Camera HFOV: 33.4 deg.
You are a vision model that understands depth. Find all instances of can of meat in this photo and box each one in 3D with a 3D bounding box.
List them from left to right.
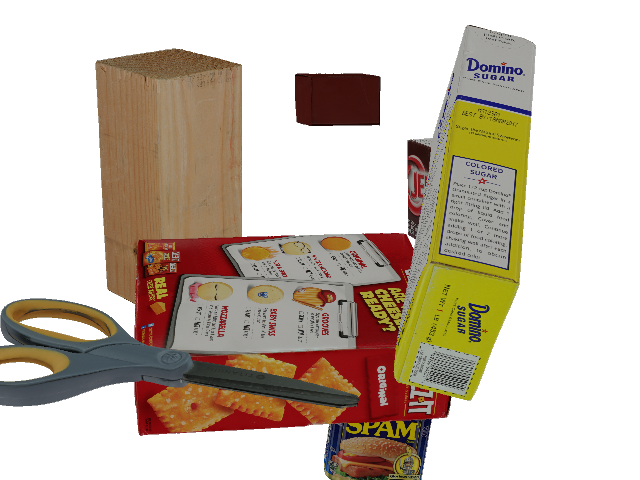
[{"bbox_3d":[0.056,0.192,1.044,0.102,0.084,0.057,7,17,-3],"label":"can of meat"}]

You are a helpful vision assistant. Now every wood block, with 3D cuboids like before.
[{"bbox_3d":[-0.128,-0.051,0.914,0.091,0.206,0.090,21,29,40],"label":"wood block"}]

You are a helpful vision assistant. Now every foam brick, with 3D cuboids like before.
[{"bbox_3d":[0.018,-0.146,1.104,0.078,0.051,0.053,-3,13,-19],"label":"foam brick"}]

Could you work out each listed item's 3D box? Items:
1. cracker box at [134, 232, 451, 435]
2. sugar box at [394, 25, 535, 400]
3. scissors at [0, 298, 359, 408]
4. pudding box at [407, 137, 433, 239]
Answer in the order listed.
[{"bbox_3d":[-0.026,0.063,0.774,0.213,0.072,0.164,-1,28,-9],"label":"cracker box"},{"bbox_3d":[0.075,-0.019,0.538,0.048,0.176,0.093,15,-42,3],"label":"sugar box"},{"bbox_3d":[-0.091,0.070,0.527,0.202,0.016,0.096,16,30,27],"label":"scissors"},{"bbox_3d":[0.115,-0.036,0.922,0.039,0.090,0.114,-10,19,-23],"label":"pudding box"}]
